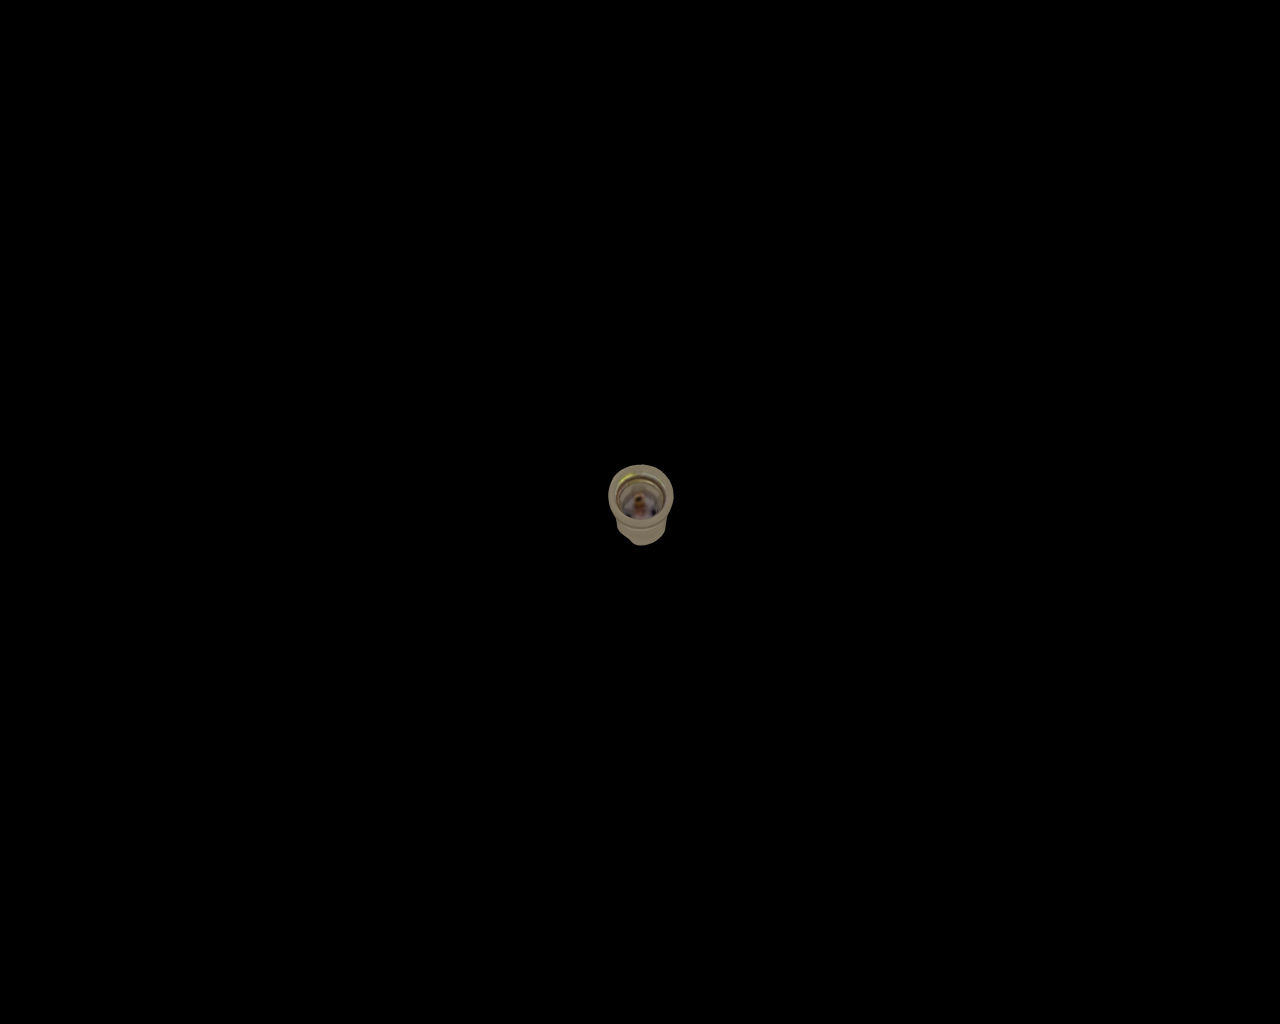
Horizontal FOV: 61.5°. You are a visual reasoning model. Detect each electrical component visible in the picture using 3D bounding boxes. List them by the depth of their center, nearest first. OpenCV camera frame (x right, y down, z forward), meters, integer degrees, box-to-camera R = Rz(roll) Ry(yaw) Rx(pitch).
[{"bbox_3d":[0.001,-0.003,0.650,0.040,0.040,0.046,0,-24,0],"label":"electrical component"}]
